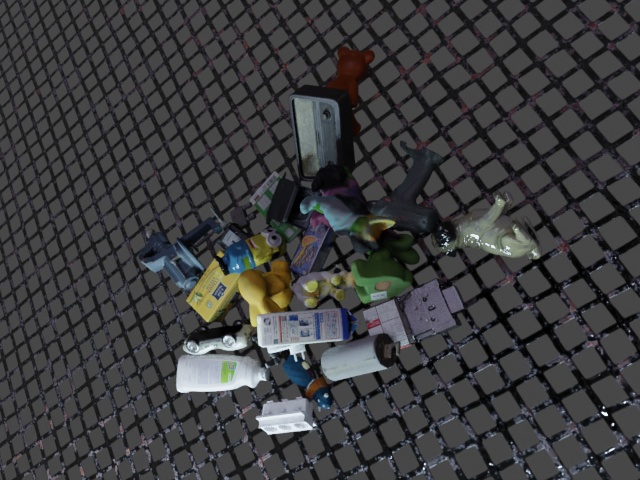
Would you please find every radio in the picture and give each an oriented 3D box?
[{"bbox_3d":[0.009,-0.249,1.293,0.131,0.073,0.229,11,130,24],"label":"radio"}]

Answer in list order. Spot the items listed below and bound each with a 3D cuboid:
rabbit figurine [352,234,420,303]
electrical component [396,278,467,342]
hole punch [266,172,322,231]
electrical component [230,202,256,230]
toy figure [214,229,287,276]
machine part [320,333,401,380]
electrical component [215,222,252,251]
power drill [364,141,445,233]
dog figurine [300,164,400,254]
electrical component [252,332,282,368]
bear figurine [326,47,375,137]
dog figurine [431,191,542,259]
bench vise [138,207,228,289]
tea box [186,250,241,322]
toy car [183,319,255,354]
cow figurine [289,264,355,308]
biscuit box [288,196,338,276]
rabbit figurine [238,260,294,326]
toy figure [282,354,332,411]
[{"bbox_3d":[0.142,0.035,1.224,0.159,0.121,0.170,-16,50,11],"label":"rabbit figurine"},{"bbox_3d":[0.251,0.151,1.186,0.134,0.058,0.115,-29,72,18],"label":"electrical component"},{"bbox_3d":[-0.066,-0.090,1.356,0.116,0.092,0.142,25,99,57],"label":"hole punch"},{"bbox_3d":[-0.219,-0.061,1.465,0.094,0.021,0.063,-28,70,19],"label":"electrical component"},{"bbox_3d":[-0.171,0.032,1.358,0.180,0.089,0.082,-27,76,-12],"label":"toy figure"},{"bbox_3d":[0.085,0.262,1.203,0.243,0.079,0.079,-28,69,41],"label":"machine part"},{"bbox_3d":[-0.208,0.016,1.419,0.119,0.047,0.075,41,99,14],"label":"electrical component"},{"bbox_3d":[0.184,-0.122,1.253,0.232,0.086,0.207,24,86,38],"label":"power drill"},{"bbox_3d":[0.082,-0.068,1.207,0.219,0.108,0.191,17,67,24],"label":"dog figurine"},{"bbox_3d":[-0.131,0.272,1.341,0.045,0.078,0.102,-28,74,-7],"label":"electrical component"},{"bbox_3d":[0.067,-0.379,1.354,0.120,0.131,0.196,16,69,25],"label":"bear figurine"},{"bbox_3d":[0.353,0.004,1.154,0.190,0.121,0.172,-39,63,29],"label":"dog figurine"},{"bbox_3d":[-0.365,0.013,1.472,0.240,0.128,0.224,-41,53,-10],"label":"bench vise"},{"bbox_3d":[-0.264,0.124,1.427,0.098,0.068,0.169,37,96,27],"label":"tea box"},{"bbox_3d":[-0.266,0.256,1.398,0.202,0.073,0.056,-13,111,23],"label":"toy car"},{"bbox_3d":[0.016,0.103,1.273,0.098,0.167,0.068,20,117,57],"label":"cow figurine"},{"bbox_3d":[-0.003,-0.004,1.331,0.063,0.059,0.202,25,92,26],"label":"biscuit box"},{"bbox_3d":[-0.144,0.127,1.313,0.122,0.173,0.162,-12,72,19],"label":"rabbit figurine"},{"bbox_3d":[-0.023,0.337,1.280,0.155,0.064,0.058,41,61,21],"label":"toy figure"}]
